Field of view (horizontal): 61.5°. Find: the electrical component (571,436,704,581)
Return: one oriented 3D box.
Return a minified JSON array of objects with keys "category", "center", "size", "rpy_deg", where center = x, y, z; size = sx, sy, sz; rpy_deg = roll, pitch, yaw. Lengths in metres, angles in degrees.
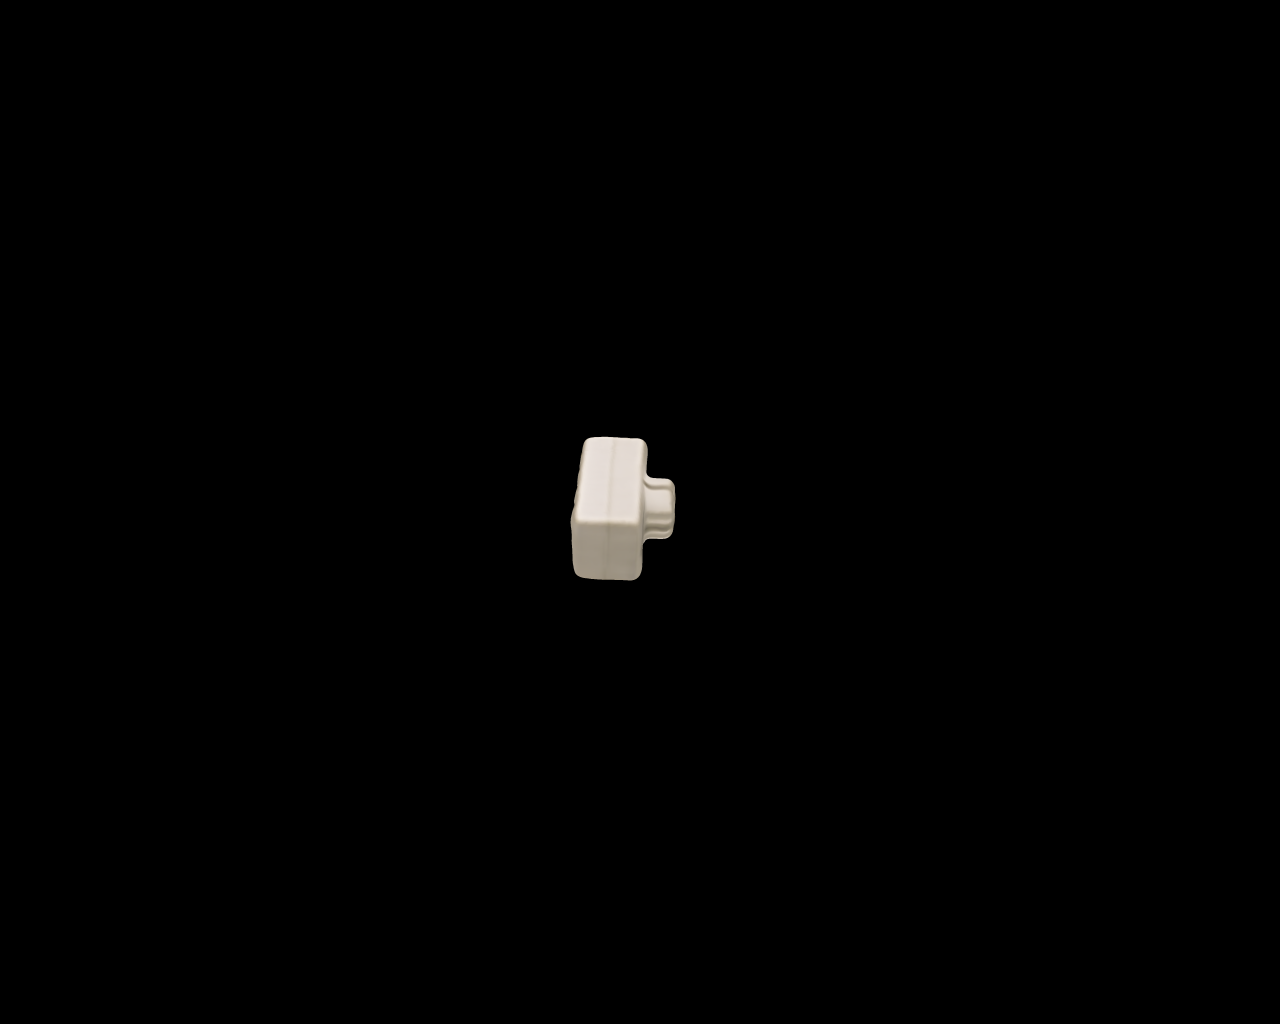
[{"category":"electrical component","center":[0.001,-0.003,0.650],"size":[0.076,0.047,0.083],"rpy_deg":[2,40,2]}]
